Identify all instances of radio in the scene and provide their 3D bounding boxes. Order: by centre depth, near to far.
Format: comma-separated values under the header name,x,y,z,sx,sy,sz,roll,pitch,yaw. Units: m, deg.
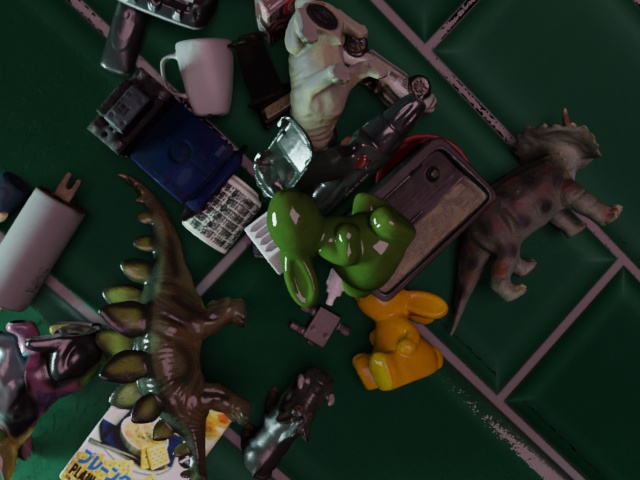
name,x,y,z,sx,sy,sz,roll,pitch,yaw
radio,0.127,-0.034,0.783,0.229,0.073,0.131,-43,96,-5

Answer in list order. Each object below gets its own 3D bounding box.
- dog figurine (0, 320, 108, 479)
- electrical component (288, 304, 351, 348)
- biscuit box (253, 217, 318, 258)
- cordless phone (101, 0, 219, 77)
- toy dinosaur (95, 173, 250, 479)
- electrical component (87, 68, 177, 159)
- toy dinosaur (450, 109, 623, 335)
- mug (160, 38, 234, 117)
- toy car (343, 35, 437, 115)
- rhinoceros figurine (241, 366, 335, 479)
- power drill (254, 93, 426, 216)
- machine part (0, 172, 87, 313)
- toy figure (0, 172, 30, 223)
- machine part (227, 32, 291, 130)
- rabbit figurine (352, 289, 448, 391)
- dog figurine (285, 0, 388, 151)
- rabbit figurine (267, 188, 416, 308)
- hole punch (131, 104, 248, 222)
name,x,y,z,sx,sy,sz,roll,pitch,yaw
dog figurine,-0.407,0.228,0.770,0.192,0.108,0.219,4,97,-11
electrical component,0.001,0.140,0.861,0.094,0.021,0.063,30,89,-9
biscuit box,-0.002,-0.003,0.834,0.203,0.059,0.062,2,91,-8
cordless phone,-0.240,-0.318,0.787,0.146,0.089,0.184,19,101,-9
toy dinosaur,-0.207,0.121,0.756,0.198,0.105,0.471,0,67,-26
electrical component,-0.259,-0.174,0.753,0.058,0.134,0.115,39,89,-7
toy dinosaur,0.311,-0.041,0.853,0.405,0.131,0.192,-40,85,0
mug,-0.176,-0.234,0.791,0.110,0.081,0.107,-8,100,-7
toy car,0.091,-0.251,0.828,0.202,0.073,0.056,32,85,-8
rhinoceros figurine,-0.052,0.271,0.816,0.073,0.112,0.190,37,96,-6
power drill,0.022,-0.123,0.743,0.086,0.207,0.232,53,125,15
machine part,-0.412,0.013,0.770,0.079,0.079,0.243,32,87,-8
toy figure,-0.490,-0.034,0.767,0.154,0.064,0.057,-38,134,0
machine part,-0.082,-0.239,0.796,0.084,0.039,0.138,-37,129,-13
rabbit figurine,0.119,0.132,0.835,0.162,0.122,0.173,-20,77,-9
dog figurine,-0.018,-0.225,0.778,0.121,0.190,0.172,-8,69,-35
rabbit figurine,0.005,-0.002,0.681,0.170,0.121,0.159,21,111,-19
hole punch,-0.188,-0.116,0.762,0.142,0.092,0.116,-48,55,-6
